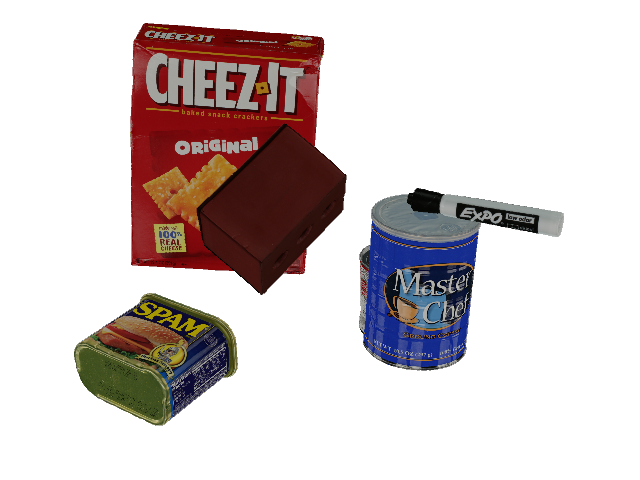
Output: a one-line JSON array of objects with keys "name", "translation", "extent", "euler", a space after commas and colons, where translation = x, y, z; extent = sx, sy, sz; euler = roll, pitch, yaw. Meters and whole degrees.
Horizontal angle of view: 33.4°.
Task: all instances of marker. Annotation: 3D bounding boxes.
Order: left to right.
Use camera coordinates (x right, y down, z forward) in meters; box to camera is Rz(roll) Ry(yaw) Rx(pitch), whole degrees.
[{"name": "marker", "translation": [0.124, -0.022, 0.816], "extent": [0.121, 0.020, 0.020], "euler": [11, 4, 23]}]

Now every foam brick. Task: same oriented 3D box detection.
[{"name": "foam brick", "translation": [-0.028, -0.018, 0.634], "extent": [0.051, 0.078, 0.053], "euler": [38, -19, 15]}]

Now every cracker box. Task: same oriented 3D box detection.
[{"name": "cracker box", "translation": [-0.086, -0.078, 0.965], "extent": [0.164, 0.214, 0.072], "euler": [4, 24, -2]}]

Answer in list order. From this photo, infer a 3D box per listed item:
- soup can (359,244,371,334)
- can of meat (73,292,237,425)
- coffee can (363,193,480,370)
[{"name": "soup can", "translation": [0.080, 0.062, 1.283], "extent": [0.068, 0.102, 0.068], "euler": [0, 31, 0]}, {"name": "can of meat", "translation": [-0.132, 0.094, 0.848], "extent": [0.102, 0.057, 0.083], "euler": [18, 34, 30]}, {"name": "coffee can", "translation": [0.096, 0.038, 1.024], "extent": [0.103, 0.140, 0.103], "euler": [2, 24, -1]}]
